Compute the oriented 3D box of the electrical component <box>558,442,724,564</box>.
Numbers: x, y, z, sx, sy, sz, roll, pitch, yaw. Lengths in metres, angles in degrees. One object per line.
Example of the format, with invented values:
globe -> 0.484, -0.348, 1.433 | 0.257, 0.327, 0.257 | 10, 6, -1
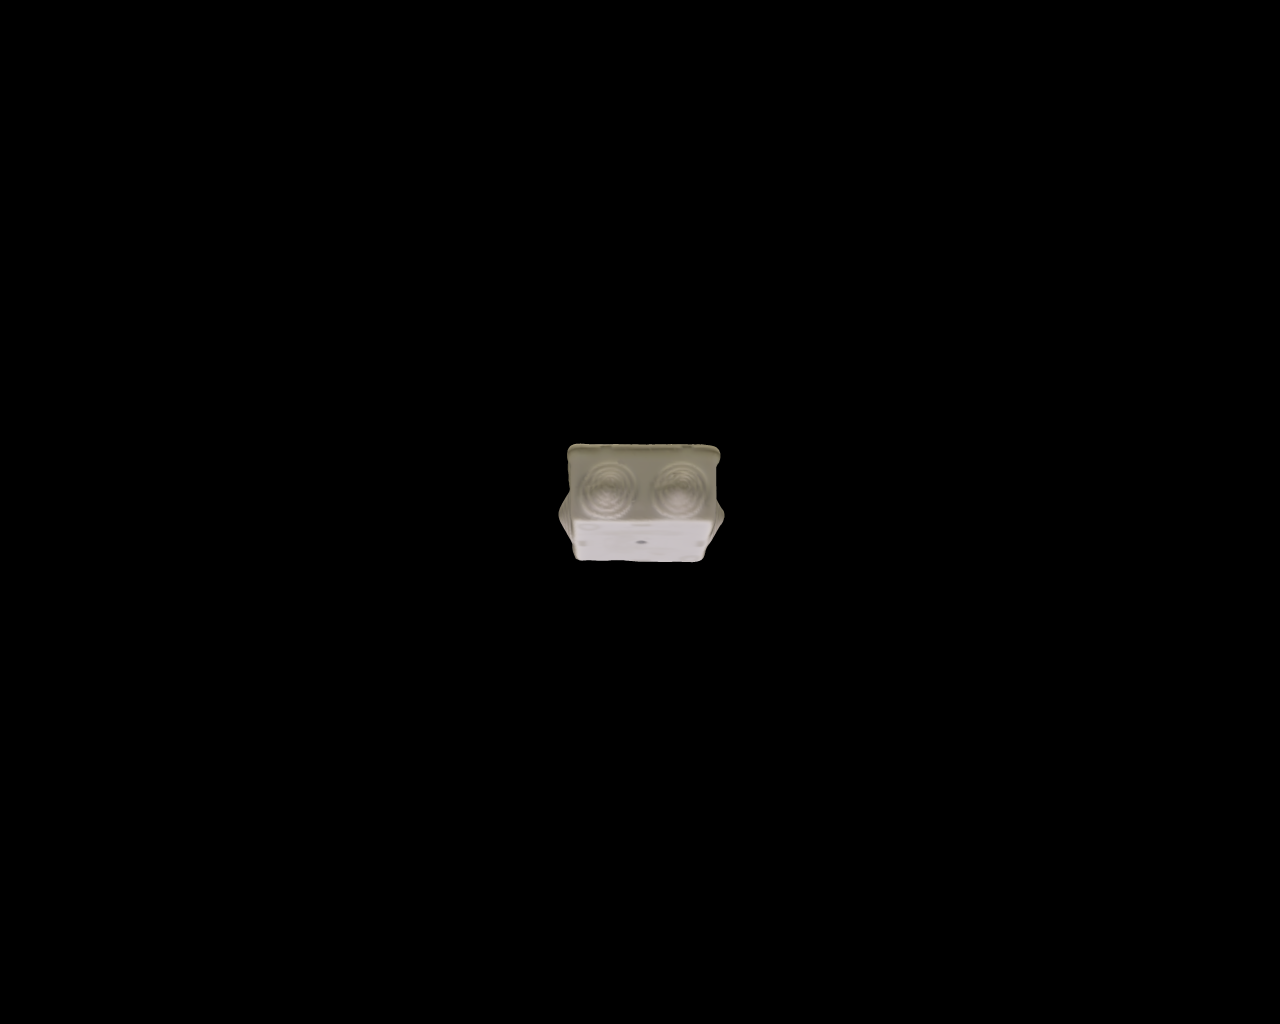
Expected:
electrical component -> 0.001, -0.003, 0.650 | 0.100, 0.048, 0.099 | 1, -19, -2
